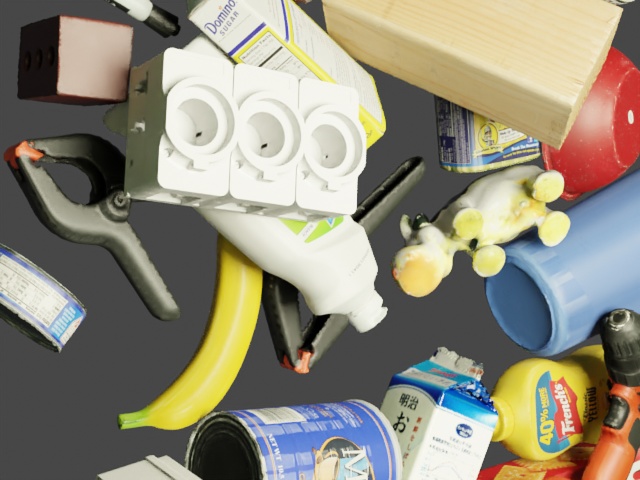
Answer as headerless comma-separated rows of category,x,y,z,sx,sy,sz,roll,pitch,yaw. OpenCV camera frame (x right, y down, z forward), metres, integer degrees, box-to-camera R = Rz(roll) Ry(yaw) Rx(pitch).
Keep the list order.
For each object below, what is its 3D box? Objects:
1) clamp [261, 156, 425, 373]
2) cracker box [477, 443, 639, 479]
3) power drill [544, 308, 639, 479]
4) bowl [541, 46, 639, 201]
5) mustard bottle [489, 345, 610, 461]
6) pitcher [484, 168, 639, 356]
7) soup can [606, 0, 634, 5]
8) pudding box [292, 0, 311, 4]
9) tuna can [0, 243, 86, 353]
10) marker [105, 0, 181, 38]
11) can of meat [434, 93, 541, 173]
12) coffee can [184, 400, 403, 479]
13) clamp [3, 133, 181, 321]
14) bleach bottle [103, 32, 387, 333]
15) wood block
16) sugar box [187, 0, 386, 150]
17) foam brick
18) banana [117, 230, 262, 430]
clamp,-0.006,0.001,0.873,0.164,0.036,0.210,23,82,-31
cracker box,0.244,0.291,1.049,0.213,0.072,0.164,-7,99,-33
power drill,0.257,0.174,0.953,0.187,0.057,0.184,-54,135,-20
bowl,0.264,-0.115,0.997,0.161,0.055,0.162,-14,108,-53
mustard bottle,0.219,0.160,1.026,0.191,0.058,0.096,-6,95,-32
pitcher,0.277,0.023,1.019,0.242,0.145,0.149,-24,96,-25
soup can,0.239,-0.244,0.969,0.068,0.102,0.068,-4,97,-33
pudding box,-0.019,-0.256,0.834,0.090,0.039,0.113,38,75,-30
tuna can,-0.201,0.038,0.719,0.086,0.086,0.033,45,69,-29
marker,-0.151,-0.180,0.767,0.121,0.020,0.020,29,79,-32
can of meat,0.150,-0.109,0.953,0.101,0.058,0.084,-13,104,-32
coffee can,-0.020,0.180,0.834,0.140,0.103,0.103,3,94,-41
clamp,-0.144,-0.032,0.778,0.171,0.039,0.120,41,56,-28
bleach bottle,-0.041,-0.027,0.792,0.250,0.068,0.102,51,52,-13
wood block,0.116,-0.164,0.832,0.206,0.090,0.090,27,77,13
sugar box,-0.026,-0.144,0.811,0.048,0.093,0.176,-41,121,22
foam brick,-0.168,-0.120,0.727,0.051,0.078,0.053,3,91,-35
banana,-0.083,0.069,0.829,0.069,0.037,0.198,32,78,-34
